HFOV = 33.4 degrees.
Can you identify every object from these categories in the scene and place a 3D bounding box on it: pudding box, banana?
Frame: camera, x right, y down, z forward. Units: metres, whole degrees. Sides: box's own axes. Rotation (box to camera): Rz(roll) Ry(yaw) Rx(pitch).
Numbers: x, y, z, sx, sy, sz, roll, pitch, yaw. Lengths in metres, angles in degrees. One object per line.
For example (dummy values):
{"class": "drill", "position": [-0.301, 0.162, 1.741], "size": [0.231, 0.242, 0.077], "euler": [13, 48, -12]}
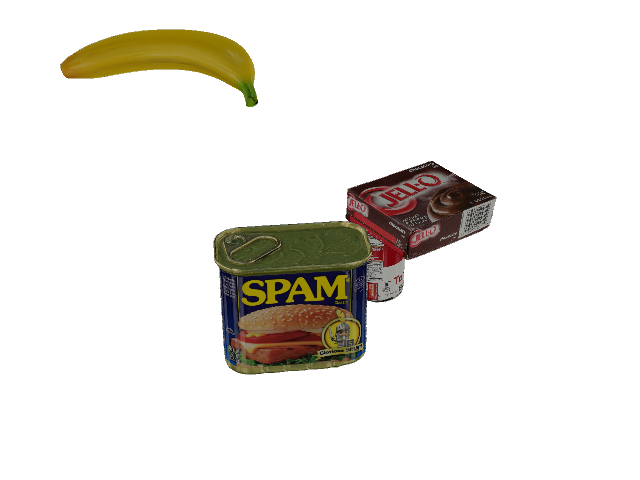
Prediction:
{"class": "pudding box", "position": [0.094, -0.030, 1.004], "size": [0.113, 0.039, 0.090], "euler": [-18, 39, -35]}
{"class": "banana", "position": [-0.140, -0.166, 0.978], "size": [0.198, 0.037, 0.069], "euler": [9, 46, 17]}

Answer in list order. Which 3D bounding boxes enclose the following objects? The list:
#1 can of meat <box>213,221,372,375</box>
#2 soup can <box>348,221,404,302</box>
{"class": "can of meat", "position": [-0.018, 0.039, 0.710], "size": [0.102, 0.084, 0.057], "euler": [-3, 29, -5]}
{"class": "soup can", "position": [0.065, 0.013, 1.243], "size": [0.068, 0.102, 0.068], "euler": [0, 32, 0]}
